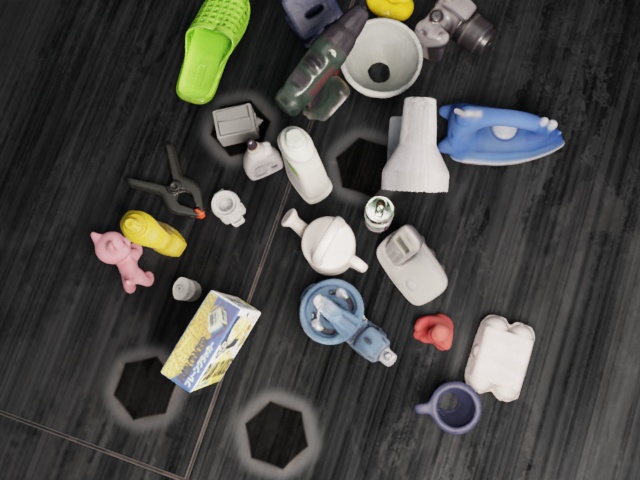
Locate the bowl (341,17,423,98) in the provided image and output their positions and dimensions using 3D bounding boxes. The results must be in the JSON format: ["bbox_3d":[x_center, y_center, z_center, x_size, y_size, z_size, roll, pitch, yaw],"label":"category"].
[{"bbox_3d":[0.123,-0.359,1.168,0.167,0.075,0.167,0,81,3],"label":"bowl"}]

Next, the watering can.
[{"bbox_3d":[0.009,0.006,1.058,0.172,0.194,0.101,11,82,4],"label":"watering can"}]

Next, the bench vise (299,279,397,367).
[{"bbox_3d":[0.054,0.140,1.023,0.207,0.220,0.121,21,83,6],"label":"bench vise"}]

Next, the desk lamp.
[{"bbox_3d":[0.174,-0.166,1.066,0.118,0.213,0.203,2,82,3],"label":"desk lamp"}]

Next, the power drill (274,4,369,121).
[{"bbox_3d":[0.008,-0.319,1.099,0.075,0.208,0.230,40,85,8],"label":"power drill"}]

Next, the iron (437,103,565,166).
[{"bbox_3d":[0.361,-0.217,1.102,0.258,0.141,0.119,4,82,3],"label":"iron"}]

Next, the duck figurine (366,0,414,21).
[{"bbox_3d":[0.146,-0.507,1.183,0.104,0.086,0.077,23,83,6],"label":"duck figurine"}]

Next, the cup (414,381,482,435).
[{"bbox_3d":[0.229,0.304,1.053,0.117,0.095,0.092,-4,81,2],"label":"cup"}]

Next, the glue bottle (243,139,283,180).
[{"bbox_3d":[-0.117,-0.162,1.099,0.078,0.173,0.037,-23,81,-1],"label":"glue bottle"}]

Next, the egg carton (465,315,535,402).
[{"bbox_3d":[0.335,0.220,1.074,0.107,0.069,0.150,17,83,5],"label":"egg carton"}]

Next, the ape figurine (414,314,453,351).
[{"bbox_3d":[0.220,0.173,1.075,0.076,0.092,0.078,-33,81,-2],"label":"ape figurine"}]

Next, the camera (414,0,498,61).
[{"bbox_3d":[0.280,-0.428,1.158,0.136,0.101,0.143,39,85,8],"label":"camera"}]

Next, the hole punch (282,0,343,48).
[{"bbox_3d":[-0.012,-0.470,1.182,0.108,0.091,0.101,-33,81,-2],"label":"hole punch"}]

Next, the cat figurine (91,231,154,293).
[{"bbox_3d":[-0.388,0.036,1.110,0.067,0.118,0.128,-27,81,-1],"label":"cat figurine"}]

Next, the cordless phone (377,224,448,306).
[{"bbox_3d":[0.175,0.042,1.049,0.094,0.185,0.147,-38,81,-3],"label":"cordless phone"}]
